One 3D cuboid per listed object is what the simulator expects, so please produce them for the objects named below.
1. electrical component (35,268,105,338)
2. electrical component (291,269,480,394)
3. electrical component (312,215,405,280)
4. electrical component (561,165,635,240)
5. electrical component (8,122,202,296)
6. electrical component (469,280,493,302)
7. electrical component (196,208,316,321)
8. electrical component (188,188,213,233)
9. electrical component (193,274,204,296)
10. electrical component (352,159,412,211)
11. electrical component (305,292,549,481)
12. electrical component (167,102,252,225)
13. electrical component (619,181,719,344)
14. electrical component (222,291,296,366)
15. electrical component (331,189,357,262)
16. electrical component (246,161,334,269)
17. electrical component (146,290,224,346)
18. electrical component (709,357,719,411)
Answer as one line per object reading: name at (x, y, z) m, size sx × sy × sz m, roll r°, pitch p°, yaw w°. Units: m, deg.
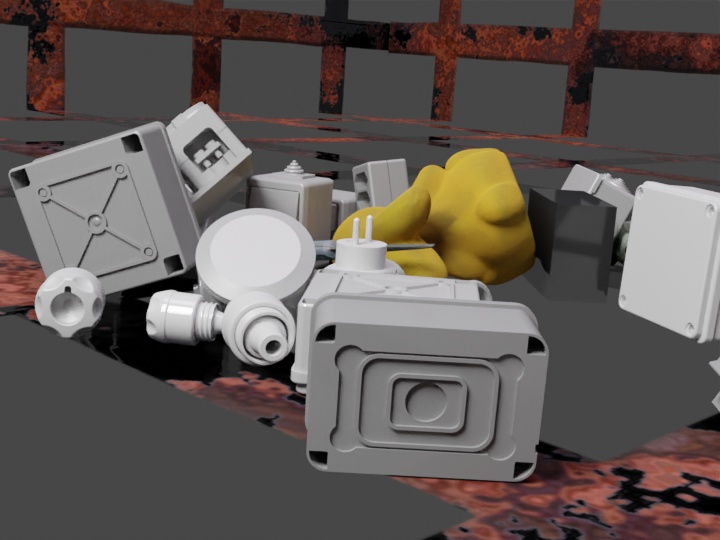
electrical component at (-0.192, 0.019, 0.718) m, size 0.043 × 0.043 × 0.062 m, roll 2°, pitch 11°, yaw -9°
electrical component at (0.019, 0.038, 0.659) m, size 0.109 × 0.056 × 0.108 m, roll 5°, pitch 11°, yaw 3°
electrical component at (0.000, 0.000, 0.785) m, size 0.043 × 0.079 × 0.077 m, roll 10°, pitch 13°, yaw 29°
electrical component at (0.222, -0.050, 1.061) m, size 0.048 × 0.099 × 0.099 m, roll 27°, pitch 9°, yaw -8°
electrical component at (-0.181, -0.040, 0.780) m, size 0.109 × 0.108 × 0.056 m, roll -15°, pitch 10°, yaw 13°
electrical component at (0.058, 0.026, 0.779) m, size 0.044 × 0.044 × 0.065 m, roll -6°, pitch 10°, yaw -40°
electrical component at (-0.071, 0.002, 0.736) m, size 0.080 × 0.051 × 0.080 m, roll 1°, pitch 54°, yaw -2°
electrical component at (-0.186, -0.054, 1.055) m, size 0.059 × 0.053 × 0.095 m, roll 9°, pitch 12°, yaw 22°
electrical component at (-0.089, 0.014, 0.784) m, size 0.065 × 0.044 × 0.044 m, roll -4°, pitch 13°, yaw -11°
electrical component at (0.040, -0.060, 0.997) m, size 0.076 × 0.083 × 0.047 m, roll -7°, pitch 1°, yaw -18°
electrical component at (0.030, 0.055, 0.529) m, size 0.113 × 0.078 × 0.057 m, roll 3°, pitch 14°, yaw -2°
electrical component at (-0.151, -0.075, 0.912) m, size 0.105 × 0.060 × 0.186 m, roll -41°, pitch 2°, yaw -5°
electrical component at (0.260, -0.008, 0.838) m, size 0.056 × 0.108 × 0.109 m, roll 2°, pitch 11°, yaw -20°
electrical component at (-0.060, 0.039, 0.663) m, size 0.043 × 0.043 × 0.062 m, roll 0°, pitch 13°, yaw -18°
electrical component at (-0.044, -0.046, 1.040) m, size 0.096 × 0.061 × 0.061 m, roll 11°, pitch 13°, yaw 30°
electrical component at (-0.066, -0.049, 0.961) m, size 0.062 × 0.096 × 0.061 m, roll 9°, pitch 13°, yaw 27°
electrical component at (-0.106, 0.033, 0.701) m, size 0.061 × 0.035 × 0.035 m, roll 7°, pitch 12°, yaw 5°
electrical component at (0.237, 0.066, 0.562) m, size 0.063 × 0.078 × 0.121 m, roll 33°, pitch 12°, yaw -3°
